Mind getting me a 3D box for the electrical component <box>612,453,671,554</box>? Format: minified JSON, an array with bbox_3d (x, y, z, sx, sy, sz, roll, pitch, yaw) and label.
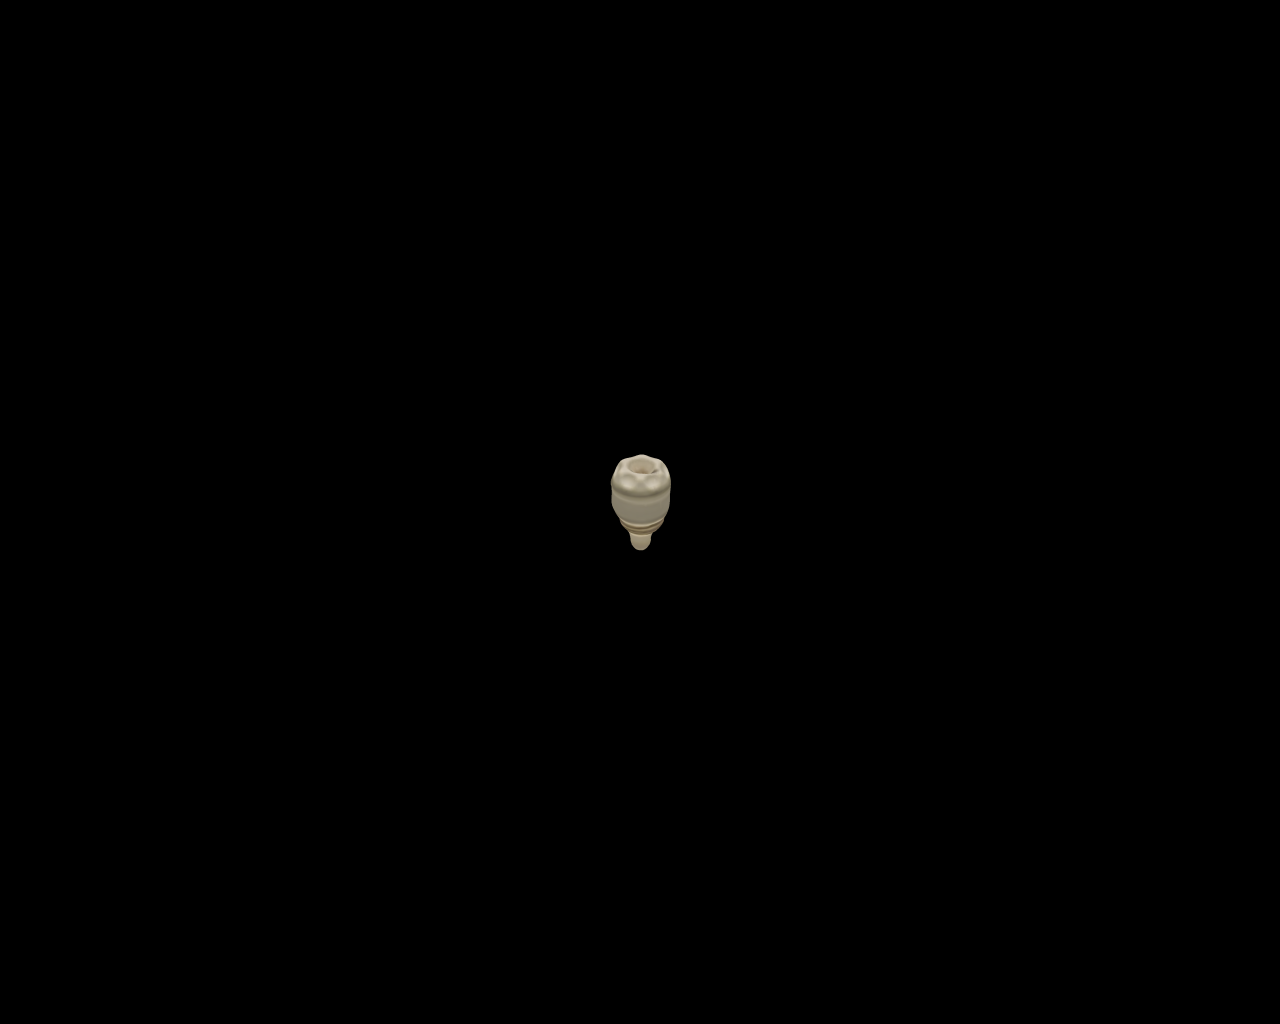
[{"bbox_3d":[0.001,-0.003,0.650,0.035,0.061,0.035,0,33,0],"label":"electrical component"}]
